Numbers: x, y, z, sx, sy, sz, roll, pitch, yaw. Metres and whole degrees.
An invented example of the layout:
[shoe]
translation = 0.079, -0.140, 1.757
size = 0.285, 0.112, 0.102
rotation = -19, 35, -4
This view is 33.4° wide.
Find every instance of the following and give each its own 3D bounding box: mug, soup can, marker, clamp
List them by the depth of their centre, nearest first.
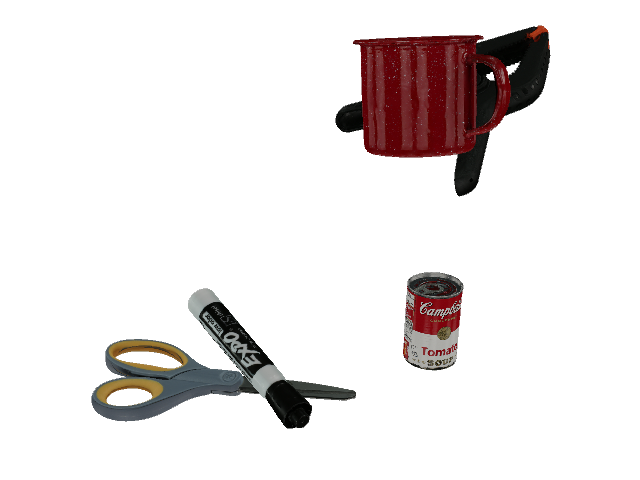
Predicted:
[marker]
translation = -0.042, 0.068, 0.625
size = 0.020, 0.020, 0.121
rotation = 0, 31, -39
[mug]
translation = 0.081, -0.104, 0.761
size = 0.117, 0.081, 0.093
rotation = 5, 14, 33
[clamp]
translation = 0.140, -0.124, 0.961
size = 0.209, 0.036, 0.165
rotation = -33, 47, -16
[soup can]
translation = 0.137, 0.099, 1.308
size = 0.068, 0.102, 0.068
rotation = 1, 23, -1

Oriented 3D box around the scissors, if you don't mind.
[scissors]
translation = -0.084, 0.116, 0.800
size = 0.202, 0.016, 0.096
rotation = 13, 35, 23
